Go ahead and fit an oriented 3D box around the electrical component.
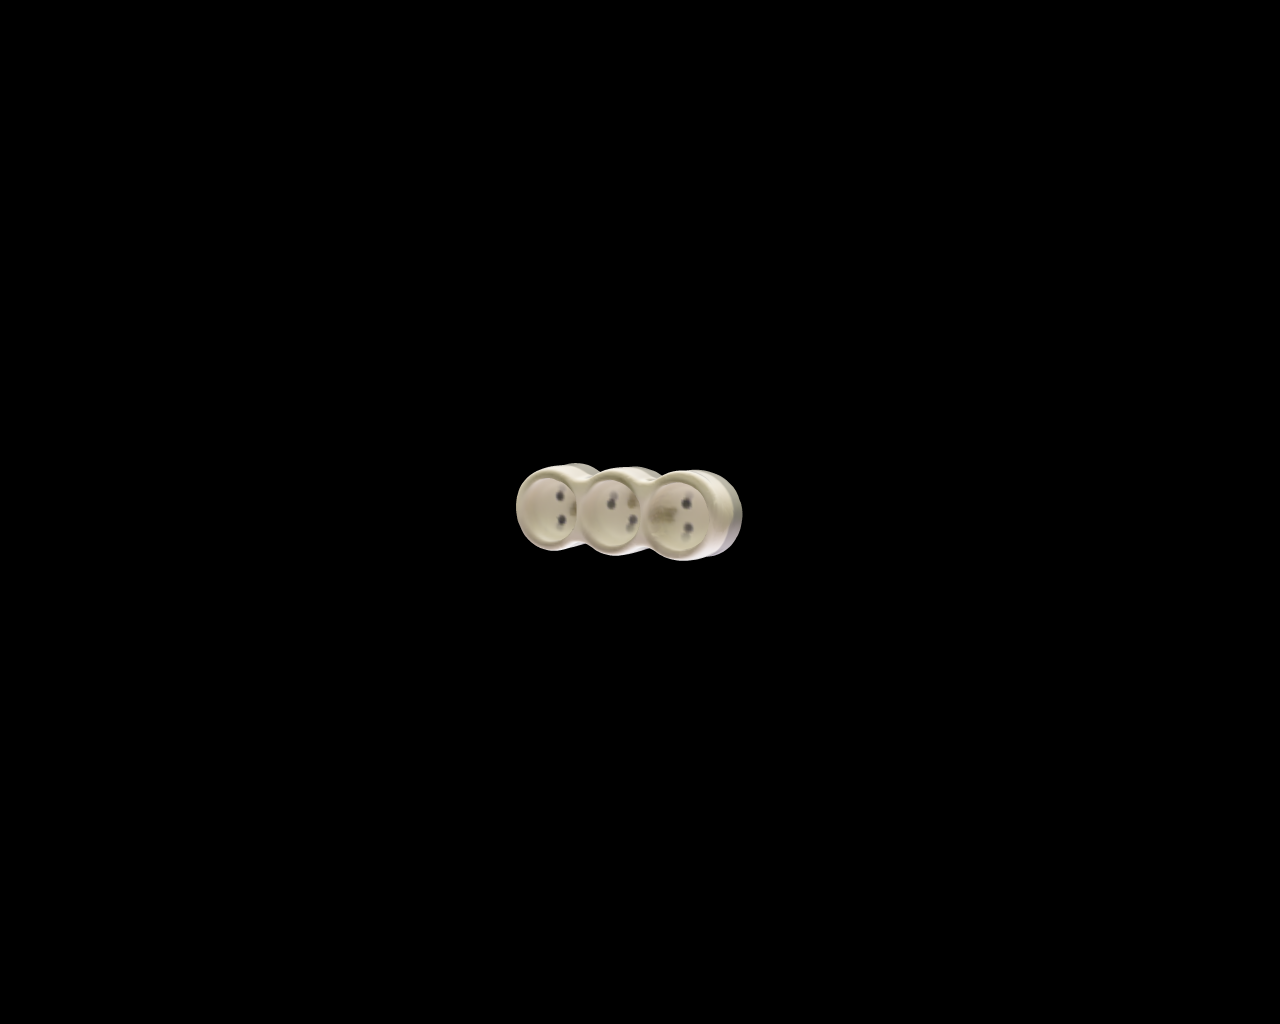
[{"bbox_3d":[0.001,-0.003,0.650,0.138,0.052,0.074,4,8,29],"label":"electrical component"}]
